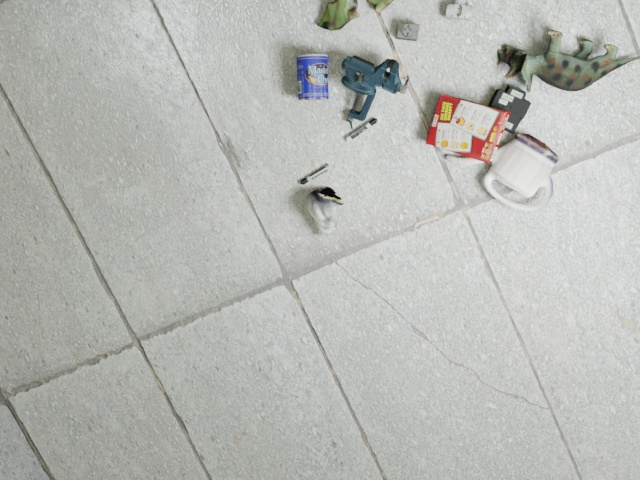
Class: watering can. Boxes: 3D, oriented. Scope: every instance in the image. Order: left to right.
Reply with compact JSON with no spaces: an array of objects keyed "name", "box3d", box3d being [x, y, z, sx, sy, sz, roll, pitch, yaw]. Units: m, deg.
[{"name":"watering can","box3d":[0.599,-0.244,1.646,0.349,0.104,0.222,36,104,10]}]

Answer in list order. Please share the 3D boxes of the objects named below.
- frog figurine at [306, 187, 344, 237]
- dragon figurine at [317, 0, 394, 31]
[{"name":"frog figurine","box3d":[0.005,-0.088,1.755,0.139,0.123,0.157,35,118,33]},{"name":"dragon figurine","box3d":[0.034,-0.786,1.617,0.410,0.124,0.239,2,110,7]}]
